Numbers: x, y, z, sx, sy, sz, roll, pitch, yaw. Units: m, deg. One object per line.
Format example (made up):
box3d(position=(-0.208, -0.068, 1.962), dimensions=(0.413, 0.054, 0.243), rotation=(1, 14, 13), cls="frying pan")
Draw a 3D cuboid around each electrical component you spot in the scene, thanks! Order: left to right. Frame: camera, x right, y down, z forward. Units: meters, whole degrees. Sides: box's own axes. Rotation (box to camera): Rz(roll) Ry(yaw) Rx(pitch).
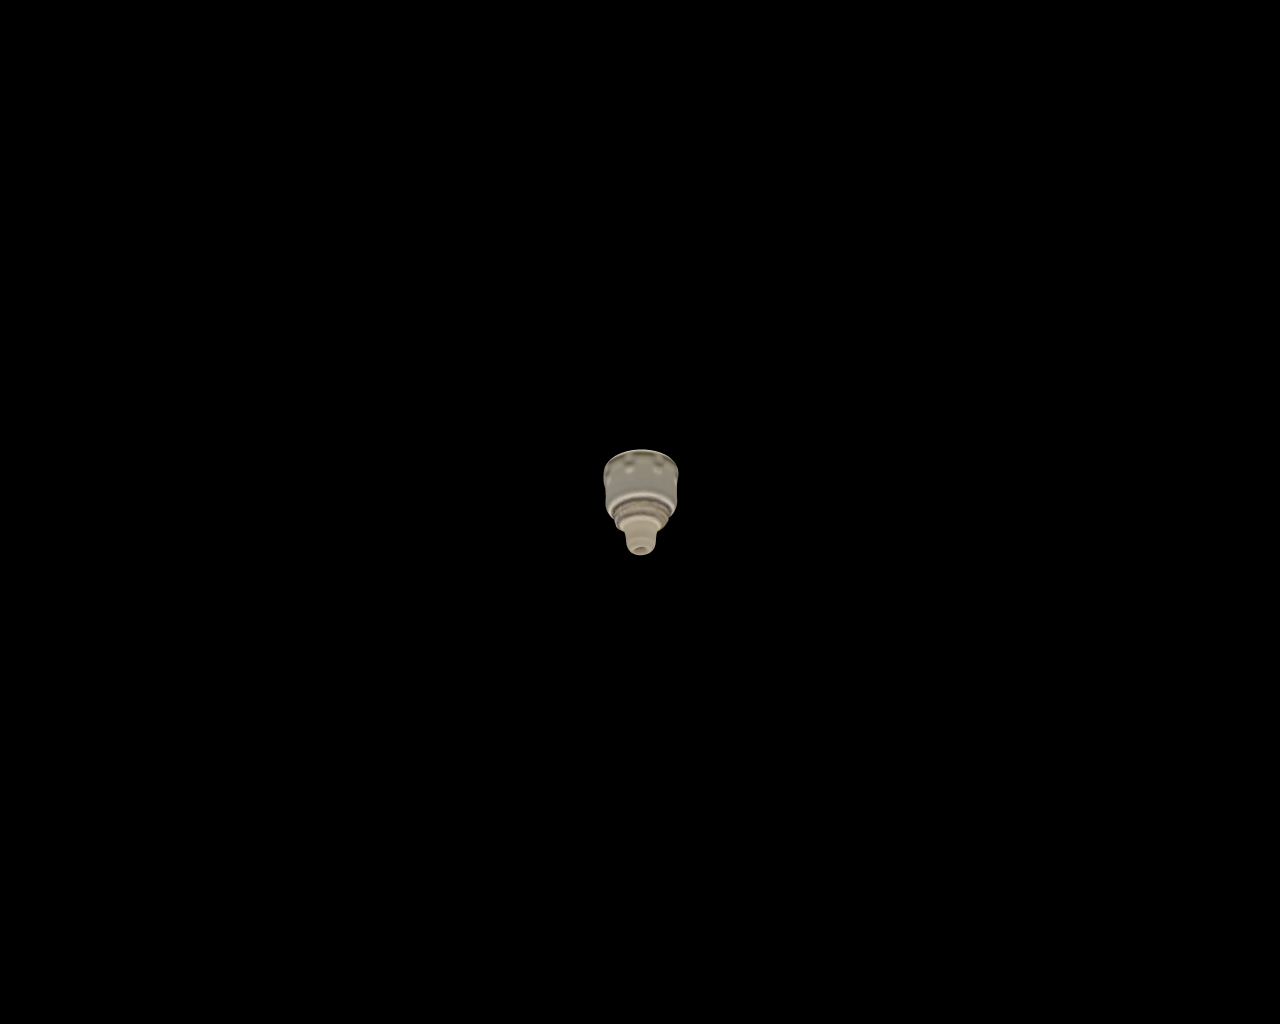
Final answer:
box3d(position=(0.001, -0.003, 0.650), dimensions=(0.048, 0.062, 0.048), rotation=(0, -30, 0), cls="electrical component")
